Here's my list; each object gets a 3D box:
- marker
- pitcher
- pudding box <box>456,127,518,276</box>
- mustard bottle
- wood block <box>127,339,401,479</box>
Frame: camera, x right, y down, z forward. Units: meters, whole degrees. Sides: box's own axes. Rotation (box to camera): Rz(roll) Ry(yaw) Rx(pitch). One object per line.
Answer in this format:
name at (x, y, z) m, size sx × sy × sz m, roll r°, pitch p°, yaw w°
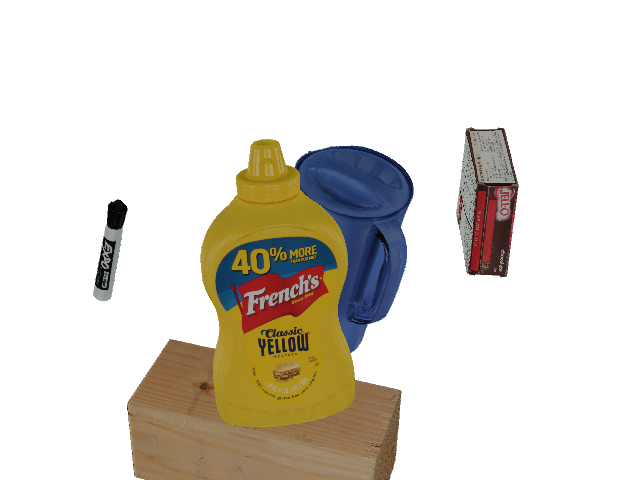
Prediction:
marker at (-0.209, 0.010, 1.063) m, size 0.020 × 0.121 × 0.020 m, roll 12°, pitch 36°, yaw -9°
pitcher at (0.023, 0.027, 1.225) m, size 0.145 × 0.243 × 0.149 m, roll 16°, pitch 39°, yaw 5°
pudding box at (0.144, -0.035, 0.924) m, size 0.039 × 0.090 × 0.113 m, roll 2°, pitch 31°, yaw -1°
mustard bottle at (-0.029, 0.027, 0.704) m, size 0.096 × 0.192 × 0.058 m, roll -6°, pitch 22°, yaw -6°
wood block at (-0.045, 0.161, 0.888) m, size 0.206 × 0.090 × 0.090 m, roll 11°, pitch 36°, yaw 14°
